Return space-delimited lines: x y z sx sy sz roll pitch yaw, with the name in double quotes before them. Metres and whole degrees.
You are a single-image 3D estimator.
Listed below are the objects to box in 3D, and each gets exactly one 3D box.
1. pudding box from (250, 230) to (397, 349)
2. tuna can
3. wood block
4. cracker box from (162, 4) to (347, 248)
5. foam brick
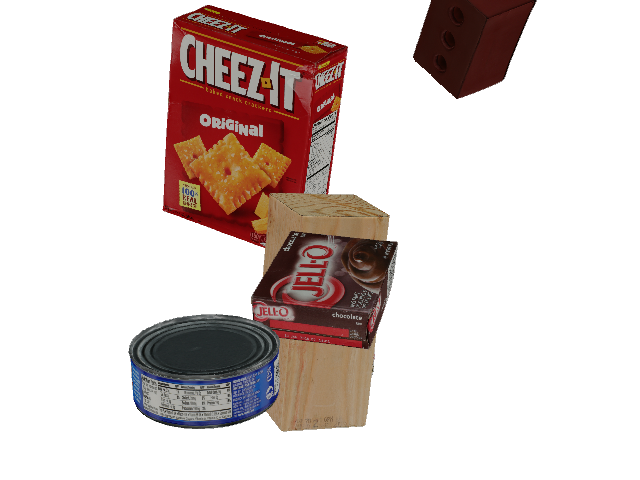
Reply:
"pudding box" 0.005 0.035 0.813 0.090 0.039 0.113 7 26 12
"tuna can" -0.065 0.074 0.611 0.086 0.034 0.086 -1 19 0
"wood block" -0.002 0.065 1.010 0.090 0.206 0.091 0 15 -21
"cracker box" -0.071 -0.107 1.067 0.164 0.214 0.072 21 33 21
"foam brick" 0.109 -0.151 0.763 0.051 0.053 0.078 -27 -29 -30
